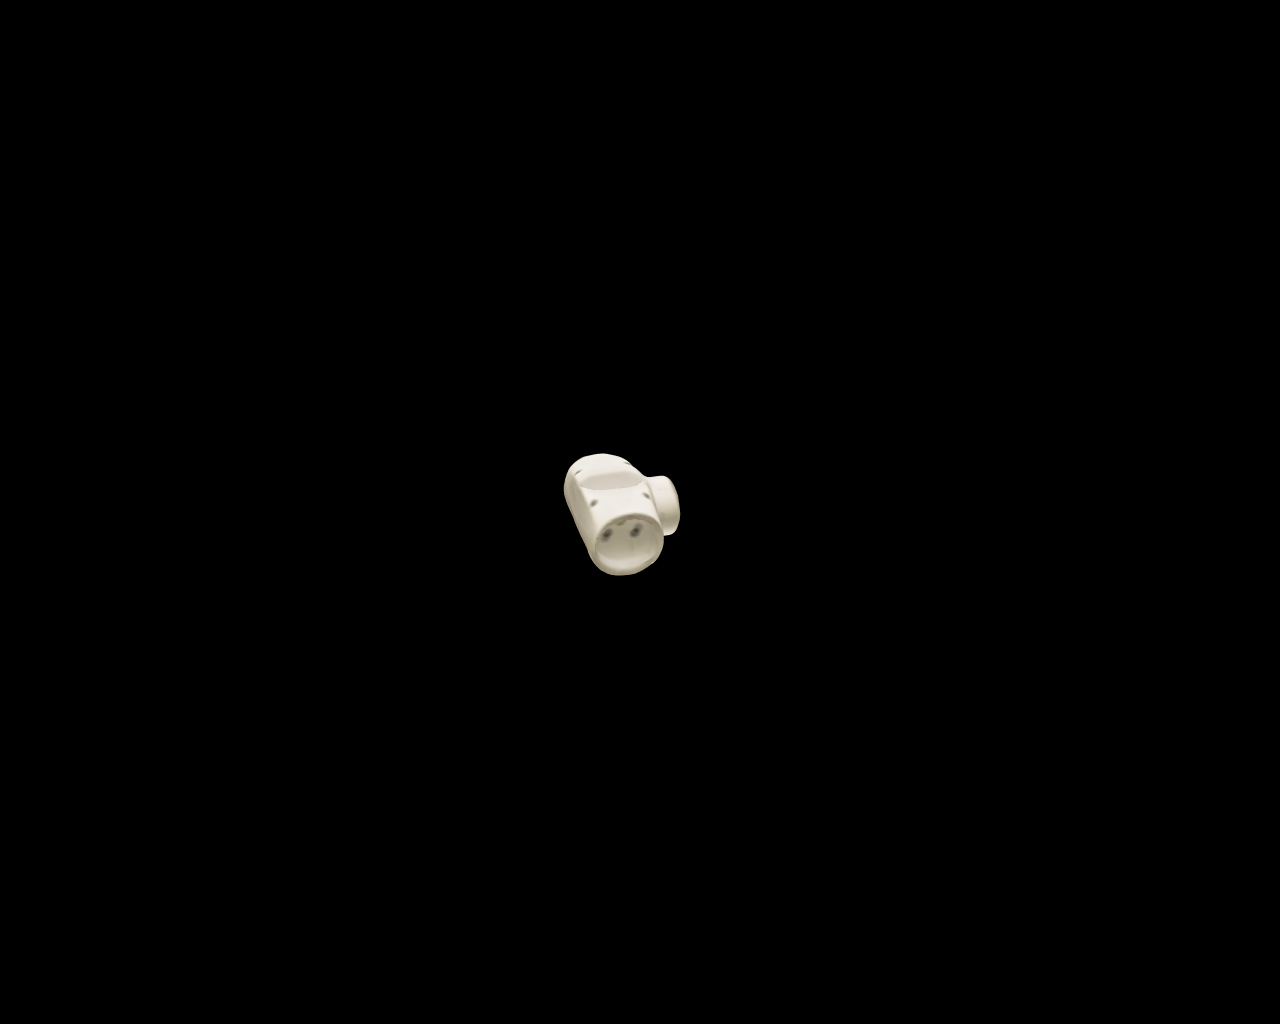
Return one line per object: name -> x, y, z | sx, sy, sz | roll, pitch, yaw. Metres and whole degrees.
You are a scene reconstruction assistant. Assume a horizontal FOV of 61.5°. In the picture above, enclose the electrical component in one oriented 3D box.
electrical component -> 0.001, -0.003, 0.650 | 0.079, 0.043, 0.077 | -8, 31, -13
